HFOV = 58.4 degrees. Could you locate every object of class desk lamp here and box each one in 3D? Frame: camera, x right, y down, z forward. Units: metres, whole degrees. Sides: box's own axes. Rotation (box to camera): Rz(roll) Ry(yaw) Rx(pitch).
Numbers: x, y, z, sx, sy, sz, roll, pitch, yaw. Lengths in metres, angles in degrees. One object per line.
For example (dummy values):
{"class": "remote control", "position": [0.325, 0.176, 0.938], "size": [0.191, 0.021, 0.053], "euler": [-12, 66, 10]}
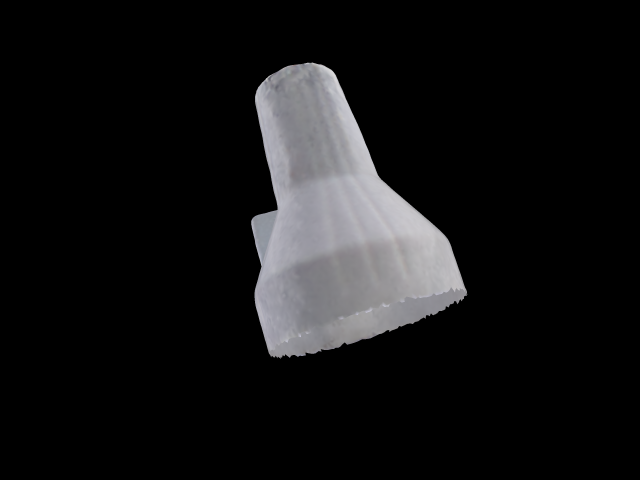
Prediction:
{"class": "desk lamp", "position": [0.004, 0.001, 0.400], "size": [0.118, 0.214, 0.203], "euler": [-15, 58, -9]}
